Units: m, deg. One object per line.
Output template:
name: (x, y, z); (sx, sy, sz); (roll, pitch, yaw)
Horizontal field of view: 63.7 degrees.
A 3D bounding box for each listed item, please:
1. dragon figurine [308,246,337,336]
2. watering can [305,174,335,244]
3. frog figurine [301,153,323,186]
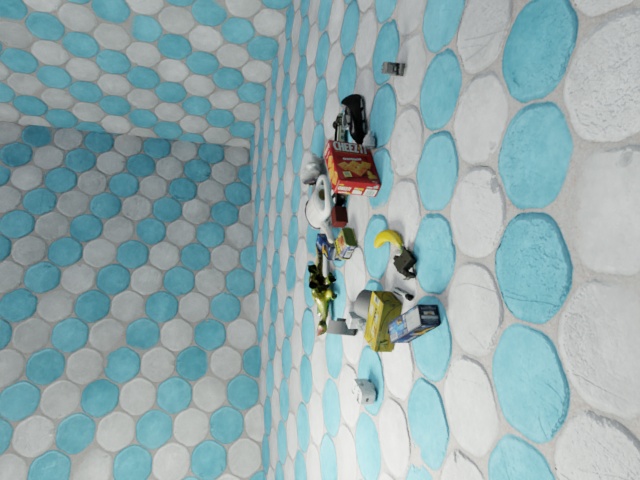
dragon figurine: (-0.003, 0.230, 2.238); (0.421, 0.122, 0.237); (-93, 8, -47)
watering can: (0.007, -0.113, 2.245); (0.220, 0.104, 0.354); (124, 146, -59)
frog figurine: (-0.039, -0.338, 2.425); (0.136, 0.123, 0.161); (85, 172, -77)
